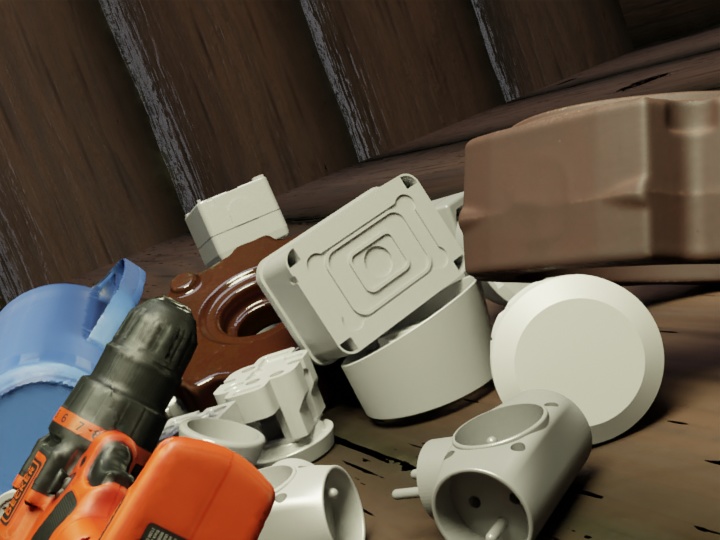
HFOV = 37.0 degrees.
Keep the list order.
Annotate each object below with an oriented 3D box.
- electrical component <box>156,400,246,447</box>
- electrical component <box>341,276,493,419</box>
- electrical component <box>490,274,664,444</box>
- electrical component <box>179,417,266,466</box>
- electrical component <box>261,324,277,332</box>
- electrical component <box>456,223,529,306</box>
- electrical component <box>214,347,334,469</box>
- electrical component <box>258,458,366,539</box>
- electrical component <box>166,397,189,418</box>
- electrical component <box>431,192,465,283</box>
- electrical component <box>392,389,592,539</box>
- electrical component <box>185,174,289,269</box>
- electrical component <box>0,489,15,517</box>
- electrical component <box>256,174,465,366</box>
[{"bbox_3d":[-0.084,0.109,0.598,0.066,0.055,0.048,-17,10,19],"label":"electrical component"},{"bbox_3d":[0.037,0.048,0.662,0.099,0.064,0.099,-20,9,3],"label":"electrical component"},{"bbox_3d":[0.102,0.041,0.522,0.080,0.080,0.051,-20,3,3],"label":"electrical component"},{"bbox_3d":[-0.075,0.108,0.549,0.045,0.055,0.045,12,5,-1],"label":"electrical component"},{"bbox_3d":[-0.057,0.029,0.901,0.056,0.089,0.050,-28,12,-38],"label":"electrical component"},{"bbox_3d":[0.121,-0.022,0.771,0.108,0.108,0.060,-23,3,-15],"label":"electrical component"},{"bbox_3d":[-0.049,0.087,0.648,0.058,0.057,0.078,-18,10,15],"label":"electrical component"},{"bbox_3d":[-0.036,0.114,0.508,0.077,0.044,0.079,-17,9,20],"label":"electrical component"},{"bbox_3d":[-0.116,0.093,0.814,0.065,0.044,0.044,-27,10,-8],"label":"electrical component"},{"bbox_3d":[0.064,-0.013,0.899,0.076,0.083,0.047,-15,11,32],"label":"electrical component"},{"bbox_3d":[0.051,0.088,0.463,0.079,0.044,0.077,-14,11,33],"label":"electrical component"},{"bbox_3d":[-0.104,-0.033,0.902,0.062,0.061,0.096,-24,1,-18],"label":"electrical component"},{"bbox_3d":[-0.174,0.142,0.614,0.055,0.055,0.047,-16,7,28],"label":"electrical component"},{"bbox_3d":[0.000,0.000,0.682,0.113,0.078,0.057,-35,5,-28],"label":"electrical component"}]
